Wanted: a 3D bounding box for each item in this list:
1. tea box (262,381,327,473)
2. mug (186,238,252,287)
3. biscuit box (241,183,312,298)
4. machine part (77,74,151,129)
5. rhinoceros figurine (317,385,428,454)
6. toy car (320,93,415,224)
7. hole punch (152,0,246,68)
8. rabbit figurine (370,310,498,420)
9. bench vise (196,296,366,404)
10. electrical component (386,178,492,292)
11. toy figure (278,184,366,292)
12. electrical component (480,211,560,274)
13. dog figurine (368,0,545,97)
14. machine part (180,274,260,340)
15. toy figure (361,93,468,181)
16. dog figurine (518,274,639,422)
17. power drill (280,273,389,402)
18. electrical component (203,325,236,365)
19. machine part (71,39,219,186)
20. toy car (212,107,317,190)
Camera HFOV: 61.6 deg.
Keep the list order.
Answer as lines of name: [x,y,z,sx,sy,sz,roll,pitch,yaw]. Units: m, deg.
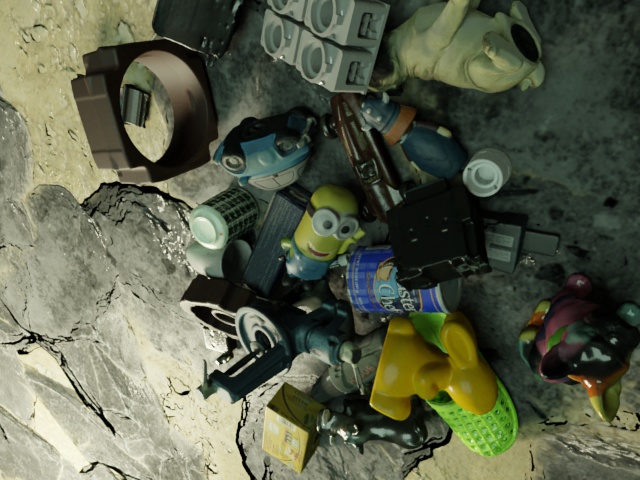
tea box: [-0.052,0.361,1.029,0.098,0.068,0.169,28,137,17]
mug: [-0.183,0.039,0.975,0.107,0.081,0.109,12,139,33]
biscuit box: [-0.069,0.005,0.897,0.063,0.059,0.202,34,124,10]
machine part: [-0.369,-0.252,0.959,0.139,0.039,0.084,25,128,6]
rhinoceros figurine: [0.089,0.313,0.914,0.191,0.112,0.073,0,125,21]
toy car: [0.068,-0.115,0.769,0.089,0.053,0.202,-17,104,38]
hole punch: [-0.173,-0.344,0.790,0.116,0.092,0.142,21,123,-15]
rabbit figurine: [0.173,0.181,0.770,0.173,0.122,0.162,19,98,15]
bench vise: [-0.063,0.165,0.779,0.224,0.240,0.128,27,131,34]
electrical component: [0.149,-0.011,0.694,0.115,0.134,0.058,-19,146,24]
toy figure: [-0.005,-0.003,0.802,0.089,0.082,0.180,63,140,32]
electrical component: [0.253,0.004,0.720,0.119,0.048,0.074,17,120,24]
dog figurine: [0.152,-0.213,0.658,0.172,0.121,0.190,56,141,0]
machine part: [-0.157,0.126,0.961,0.179,0.056,0.179,18,154,10]
toy figure: [0.121,-0.137,0.711,0.154,0.058,0.064,36,96,-2]
dog figurine: [0.305,0.141,0.649,0.108,0.219,0.191,39,125,13]
power drill: [0.014,0.169,0.916,0.232,0.086,0.207,-34,89,37]
electrical component: [-0.201,0.197,1.072,0.078,0.045,0.102,12,118,23]
machine part: [-0.261,-0.197,0.825,0.087,0.201,0.200,2,114,31]
toy car: [-0.072,-0.131,0.820,0.162,0.109,0.102,-9,130,21]
